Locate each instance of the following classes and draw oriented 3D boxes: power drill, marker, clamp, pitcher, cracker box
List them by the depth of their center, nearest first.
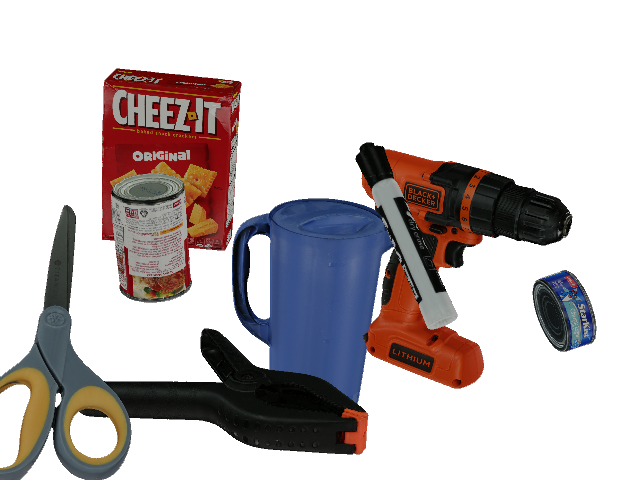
[{"bbox_3d":[0.049,-0.005,0.630,0.020,0.121,0.020,-19,-20,-8],"label":"marker"},{"bbox_3d":[-0.055,0.113,0.802,0.210,0.036,0.164,9,18,23],"label":"clamp"},{"bbox_3d":[0.113,0.026,0.904,0.185,0.188,0.057,19,24,31],"label":"power drill"},{"bbox_3d":[-0.010,0.080,1.233,0.149,0.243,0.144,23,27,39],"label":"pitcher"},{"bbox_3d":[-0.191,-0.100,1.357,0.164,0.214,0.072,6,23,2],"label":"cracker box"}]

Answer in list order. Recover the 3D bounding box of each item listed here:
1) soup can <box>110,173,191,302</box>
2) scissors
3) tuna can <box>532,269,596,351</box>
[{"bbox_3d":[-0.156,-0.003,0.987,0.068,0.102,0.068,0,25,0],"label":"soup can"},{"bbox_3d":[-0.142,0.062,0.634,0.096,0.201,0.016,19,-44,-4],"label":"scissors"},{"bbox_3d":[0.266,0.078,1.169,0.033,0.086,0.086,-18,3,-9],"label":"tuna can"}]
